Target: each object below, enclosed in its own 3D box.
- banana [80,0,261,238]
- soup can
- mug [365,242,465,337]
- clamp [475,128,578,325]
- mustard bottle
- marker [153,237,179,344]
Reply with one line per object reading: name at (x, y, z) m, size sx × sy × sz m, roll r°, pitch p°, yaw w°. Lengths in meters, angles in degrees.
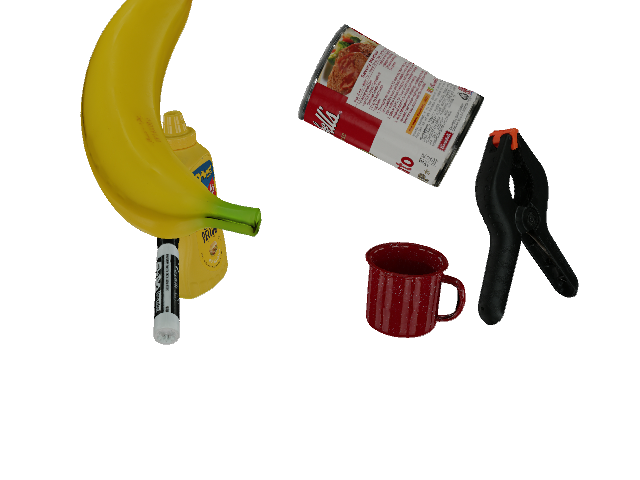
banana at (-0.081, -0.065, 0.515) m, size 0.069 × 0.198 × 0.037 m, roll -5°, pitch -41°, yaw -15°
soup can at (0.046, -0.086, 0.691) m, size 0.102 × 0.068 × 0.068 m, roll 27°, pitch 2°, yaw 3°
mug at (0.106, 0.059, 1.204) m, size 0.117 × 0.081 × 0.093 m, roll 10°, pitch 24°, yaw 14°
clamp at (0.169, -0.010, 0.948) m, size 0.120 × 0.171 × 0.039 m, roll -26°, pitch 11°, yaw -40°
mustard bottle at (-0.142, -0.042, 1.118) m, size 0.058 × 0.191 × 0.096 m, roll 5°, pitch 26°, yaw 23°
marker at (-0.116, 0.029, 0.809) m, size 0.020 × 0.020 × 0.121 m, roll 0°, pitch 41°, yaw -7°
